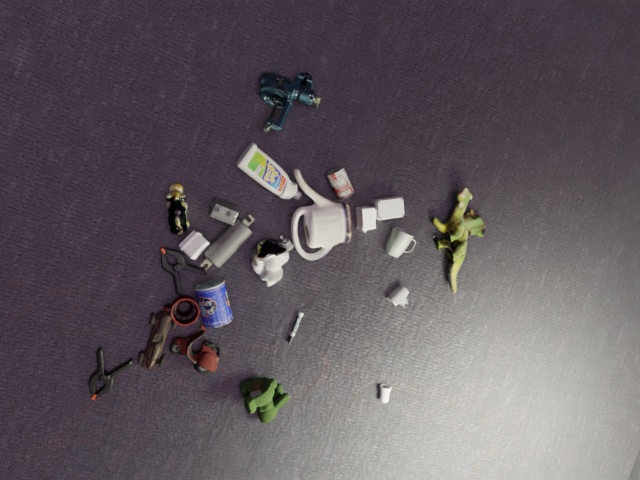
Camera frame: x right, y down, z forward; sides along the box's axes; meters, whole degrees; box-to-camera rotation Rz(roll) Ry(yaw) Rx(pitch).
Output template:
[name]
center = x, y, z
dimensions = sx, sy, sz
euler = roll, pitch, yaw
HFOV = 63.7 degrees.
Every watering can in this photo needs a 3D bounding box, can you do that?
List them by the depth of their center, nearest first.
[watering can]
center = 0.006, -0.092, 1.828
dimensions = 0.225, 0.105, 0.342
euler = -8, 111, -17

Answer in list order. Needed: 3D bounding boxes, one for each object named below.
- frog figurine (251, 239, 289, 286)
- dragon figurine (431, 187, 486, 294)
[frog figurine]
center = -0.172, 0.079, 1.819
dimensions = 0.138, 0.124, 0.155
euler = -30, 142, -20
[dragon figurine]
center = 0.574, -0.011, 2.044
dimensions = 0.245, 0.123, 0.404
euler = -22, 111, -23
